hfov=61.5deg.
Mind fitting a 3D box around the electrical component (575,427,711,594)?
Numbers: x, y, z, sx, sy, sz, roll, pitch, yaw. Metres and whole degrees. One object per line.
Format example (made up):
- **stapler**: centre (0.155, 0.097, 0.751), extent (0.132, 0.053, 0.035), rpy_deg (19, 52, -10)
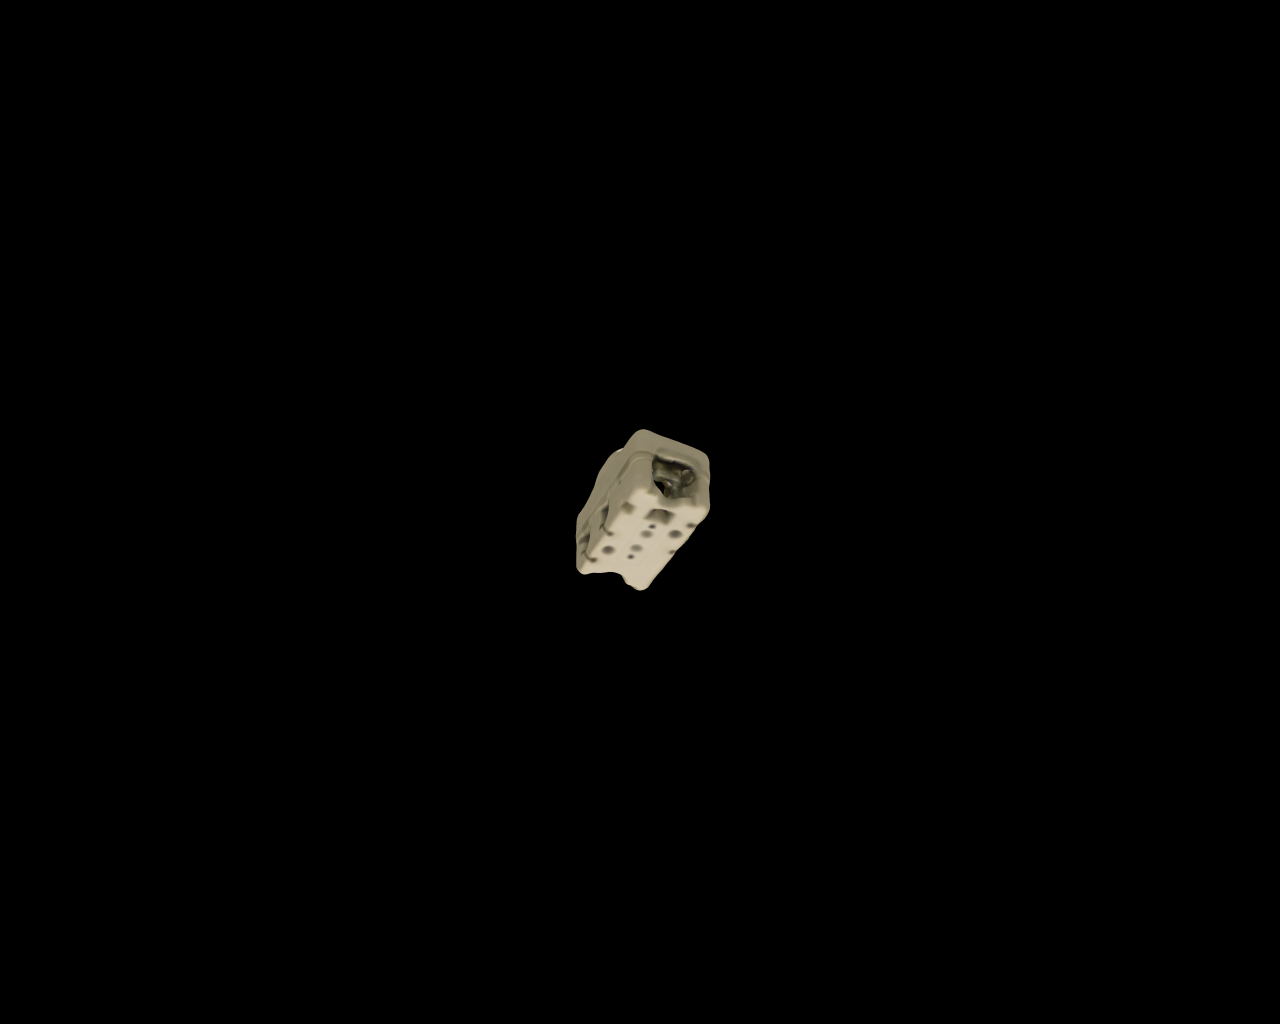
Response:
- **electrical component**: centre (0.001, -0.003, 0.650), extent (0.050, 0.056, 0.089), rpy_deg (19, -46, -19)
